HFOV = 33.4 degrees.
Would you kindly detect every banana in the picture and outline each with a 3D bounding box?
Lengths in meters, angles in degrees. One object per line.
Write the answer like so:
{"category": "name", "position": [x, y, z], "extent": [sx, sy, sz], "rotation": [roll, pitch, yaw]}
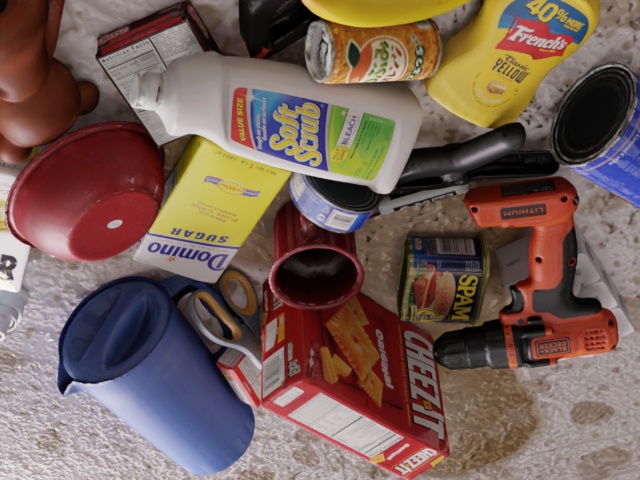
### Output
{"category": "banana", "position": [0.066, -0.201, 0.854], "extent": [0.197, 0.037, 0.070], "rotation": [-19, 153, -21]}

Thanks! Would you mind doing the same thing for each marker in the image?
{"category": "marker", "position": [0.090, -0.041, 1.059], "extent": [0.121, 0.020, 0.020], "rotation": [-15, 134, 12]}

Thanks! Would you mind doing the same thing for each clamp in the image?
{"category": "clamp", "position": [0.128, -0.073, 0.985], "extent": [0.172, 0.039, 0.120], "rotation": [-9, 160, 18]}
{"category": "clamp", "position": [-0.009, -0.214, 0.837], "extent": [0.164, 0.036, 0.210], "rotation": [-1, 152, -46]}

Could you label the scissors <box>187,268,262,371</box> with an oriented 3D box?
{"category": "scissors", "position": [-0.058, 0.108, 1.129], "extent": [0.201, 0.096, 0.016], "rotation": [42, 138, -23]}

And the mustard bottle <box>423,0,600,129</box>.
{"category": "mustard bottle", "position": [0.178, -0.182, 0.901], "extent": [0.096, 0.058, 0.192], "rotation": [22, 129, -25]}

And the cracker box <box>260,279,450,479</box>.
{"category": "cracker box", "position": [0.038, 0.136, 1.130], "extent": [0.213, 0.164, 0.072], "rotation": [32, 127, -30]}

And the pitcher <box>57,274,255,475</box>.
{"category": "pitcher", "position": [-0.159, 0.152, 1.170], "extent": [0.149, 0.145, 0.242], "rotation": [-9, 139, 22]}

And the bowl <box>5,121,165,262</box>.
{"category": "bowl", "position": [-0.201, -0.031, 0.973], "extent": [0.162, 0.055, 0.162], "rotation": [-29, 152, -17]}

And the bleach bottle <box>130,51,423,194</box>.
{"category": "bleach bottle", "position": [-0.041, -0.104, 0.921], "extent": [0.250, 0.068, 0.103], "rotation": [6, 125, -26]}

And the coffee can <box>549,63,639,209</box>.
{"category": "coffee can", "position": [0.296, -0.084, 0.973], "extent": [0.140, 0.103, 0.103], "rotation": [25, 128, -26]}

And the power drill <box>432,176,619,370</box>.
{"category": "power drill", "position": [0.191, 0.038, 1.047], "extent": [0.184, 0.057, 0.187], "rotation": [-9, 111, 7]}

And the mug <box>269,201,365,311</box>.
{"category": "mug", "position": [-0.007, 0.001, 1.051], "extent": [0.093, 0.081, 0.117], "rotation": [-9, 135, 5]}

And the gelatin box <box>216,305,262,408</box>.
{"category": "gelatin box", "position": [-0.067, 0.127, 1.171], "extent": [0.030, 0.089, 0.073], "rotation": [17, 148, 36]}

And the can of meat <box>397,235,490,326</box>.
{"category": "can of meat", "position": [0.127, 0.043, 1.120], "extent": [0.084, 0.057, 0.102], "rotation": [2, 134, -2]}

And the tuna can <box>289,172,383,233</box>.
{"category": "tuna can", "position": [0.015, -0.048, 1.002], "extent": [0.086, 0.086, 0.034], "rotation": [17, 132, -20]}

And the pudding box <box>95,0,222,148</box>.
{"category": "pudding box", "position": [-0.129, -0.143, 0.932], "extent": [0.090, 0.039, 0.113], "rotation": [-19, 131, 14]}

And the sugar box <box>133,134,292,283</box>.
{"category": "sugar box", "position": [-0.107, -0.034, 1.036], "extent": [0.093, 0.048, 0.176], "rotation": [19, 129, -21]}
